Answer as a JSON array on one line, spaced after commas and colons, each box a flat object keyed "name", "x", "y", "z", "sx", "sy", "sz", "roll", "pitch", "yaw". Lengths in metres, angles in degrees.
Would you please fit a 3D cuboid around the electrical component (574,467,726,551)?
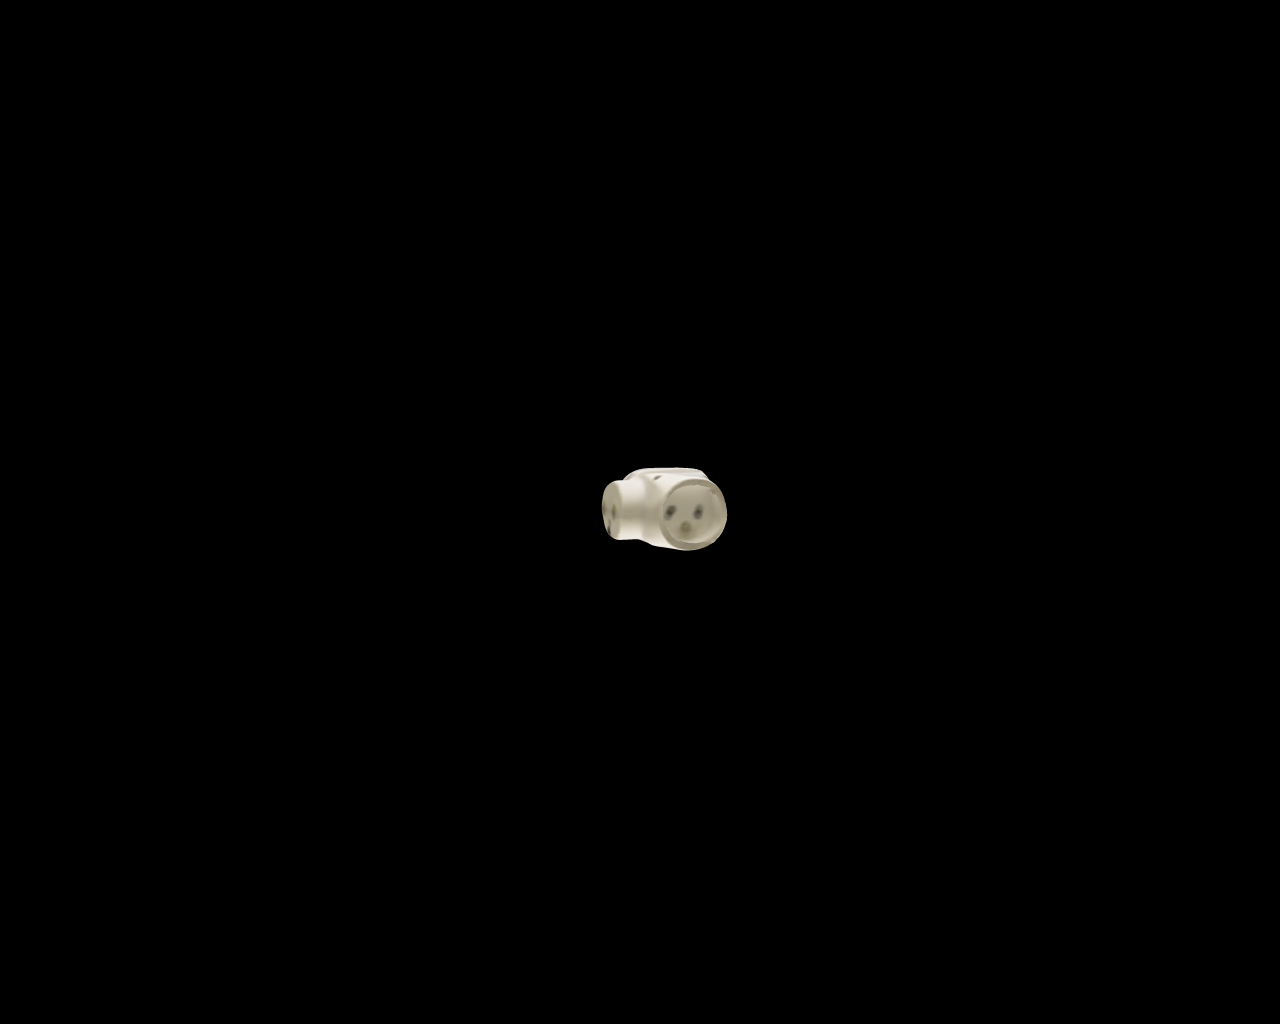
[{"name": "electrical component", "x": 0.001, "y": -0.003, "z": 0.650, "sx": 0.079, "sy": 0.043, "sz": 0.077, "roll": -3, "pitch": 8, "yaw": -19}]
